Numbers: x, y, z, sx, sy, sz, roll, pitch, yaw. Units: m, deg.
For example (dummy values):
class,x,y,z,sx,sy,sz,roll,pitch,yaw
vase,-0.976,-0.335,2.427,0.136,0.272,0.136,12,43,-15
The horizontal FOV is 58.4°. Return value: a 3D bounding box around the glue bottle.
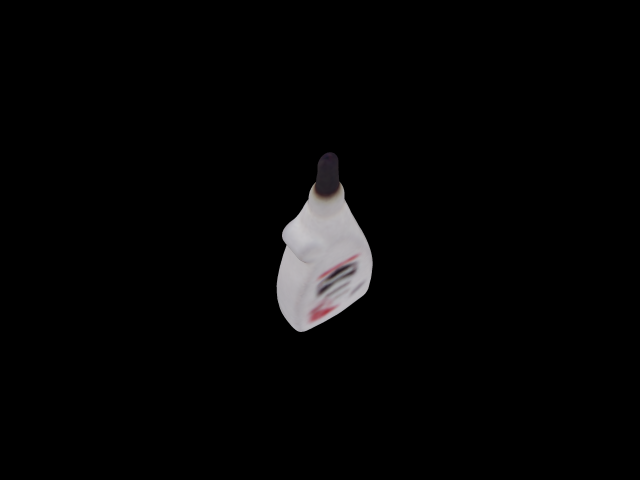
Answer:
class,x,y,z,sx,sy,sz,roll,pitch,yaw
glue bottle,0.004,0.001,0.400,0.078,0.173,0.037,-33,62,-20
